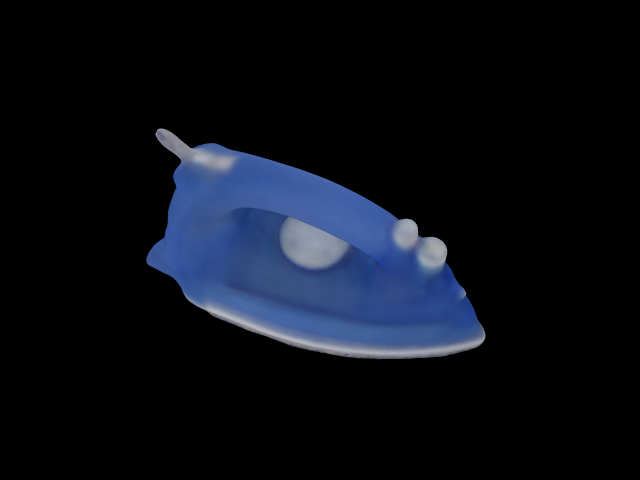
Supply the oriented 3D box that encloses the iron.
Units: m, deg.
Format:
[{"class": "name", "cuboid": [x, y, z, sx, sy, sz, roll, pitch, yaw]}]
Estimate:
[{"class": "iron", "cuboid": [0.004, 0.001, 0.400, 0.258, 0.141, 0.119, 18, 62, 10]}]
